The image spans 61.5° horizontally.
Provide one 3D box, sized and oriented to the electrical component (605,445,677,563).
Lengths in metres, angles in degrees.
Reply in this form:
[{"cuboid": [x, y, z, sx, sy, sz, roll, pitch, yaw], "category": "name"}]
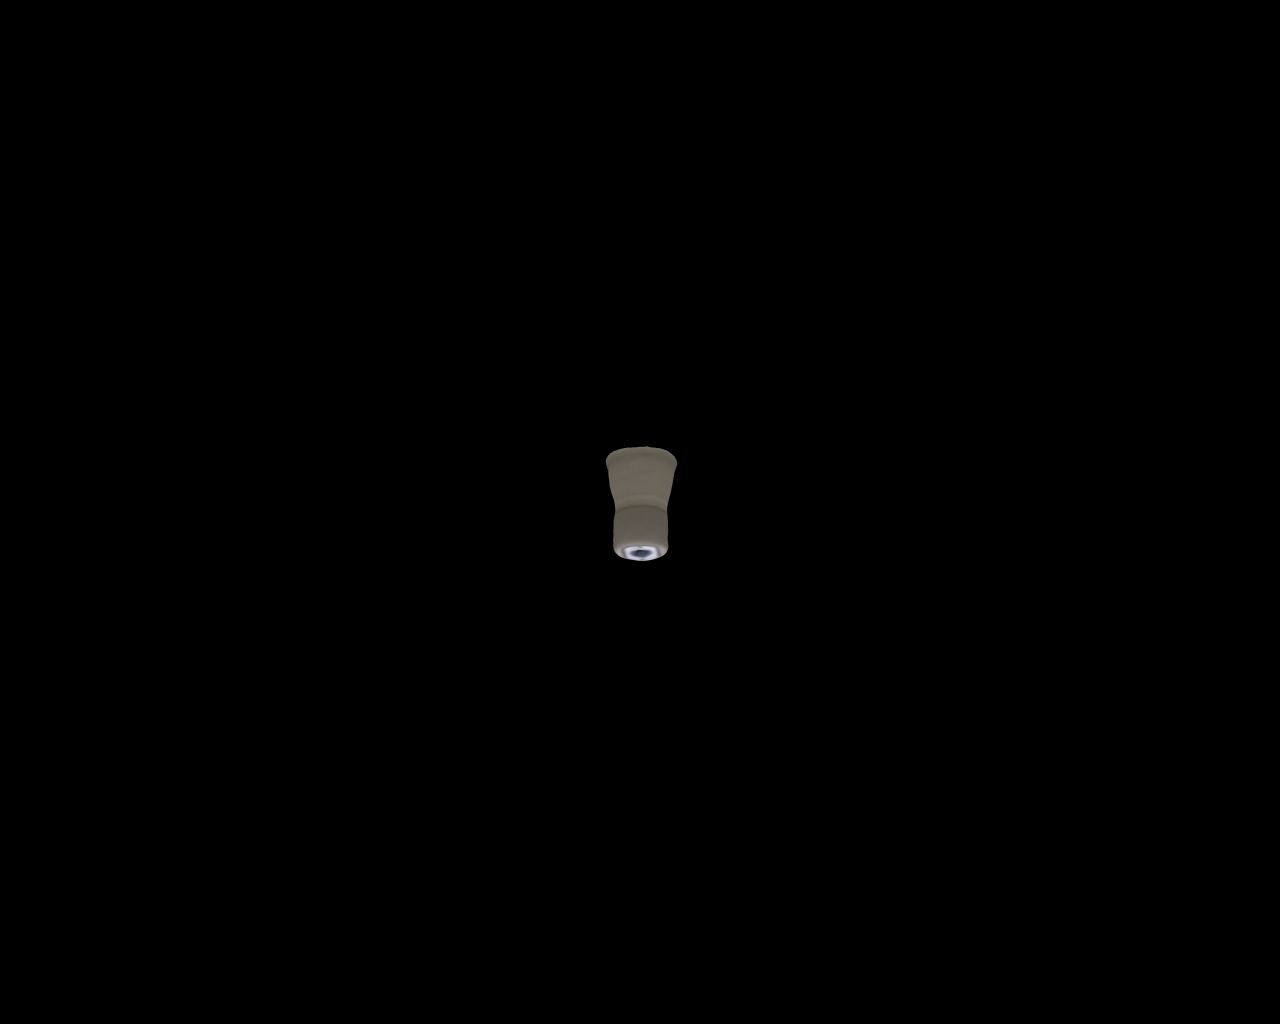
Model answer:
[{"cuboid": [0.001, -0.003, 0.650, 0.044, 0.065, 0.044, 0, -22, 0], "category": "electrical component"}]
